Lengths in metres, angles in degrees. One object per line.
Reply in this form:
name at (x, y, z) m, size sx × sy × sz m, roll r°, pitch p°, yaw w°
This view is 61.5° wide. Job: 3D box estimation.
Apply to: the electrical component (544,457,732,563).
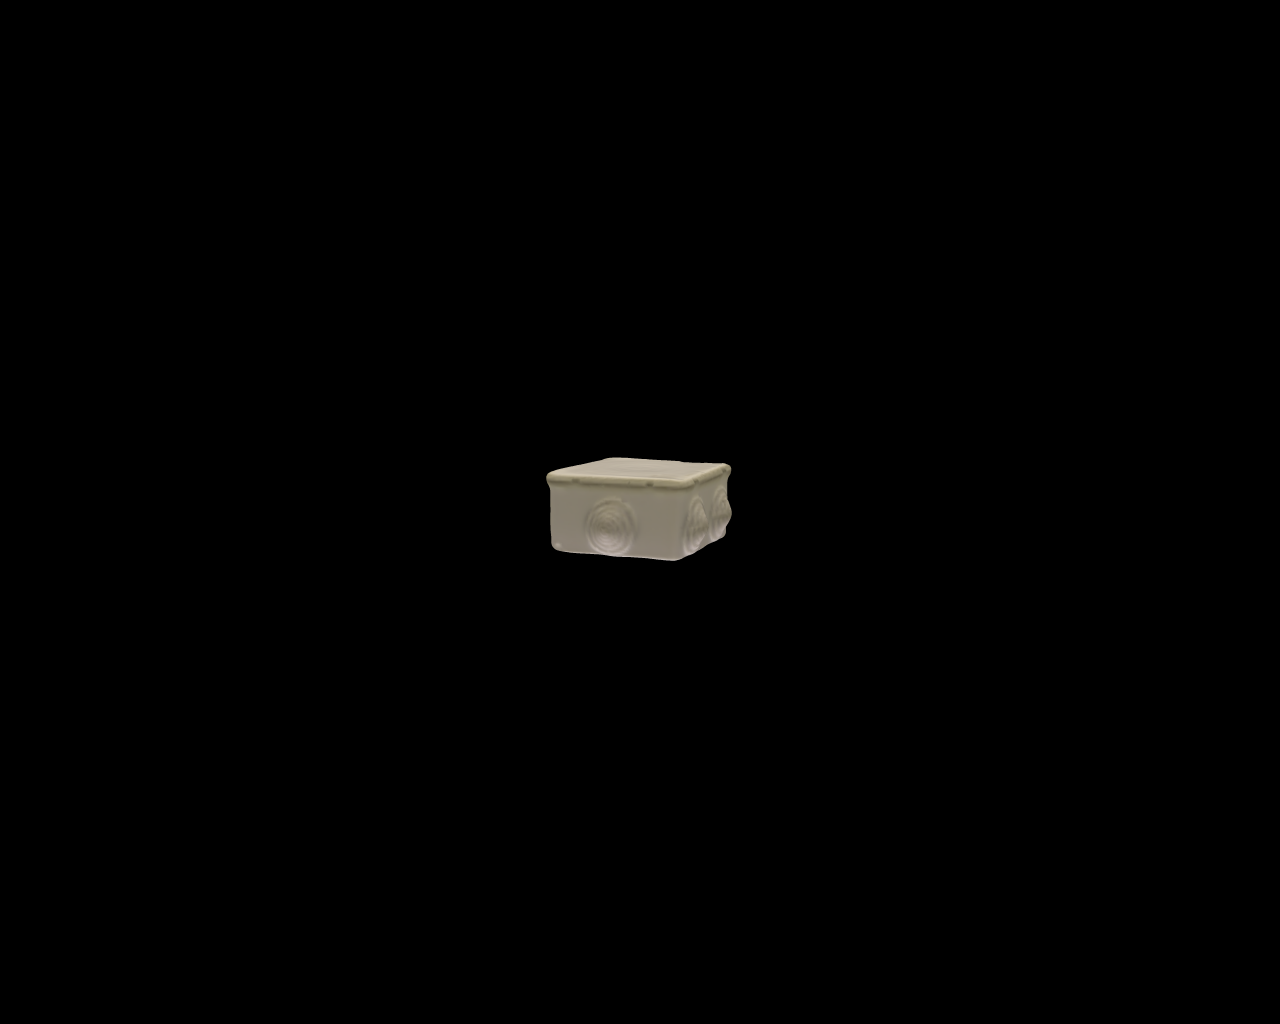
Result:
electrical component at (0.001, -0.003, 0.650) m, size 0.100 × 0.048 × 0.100 m, roll 4°, pitch 10°, yaw 23°
